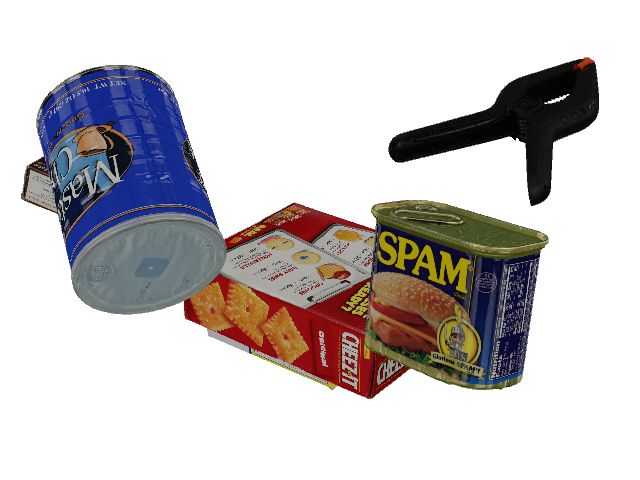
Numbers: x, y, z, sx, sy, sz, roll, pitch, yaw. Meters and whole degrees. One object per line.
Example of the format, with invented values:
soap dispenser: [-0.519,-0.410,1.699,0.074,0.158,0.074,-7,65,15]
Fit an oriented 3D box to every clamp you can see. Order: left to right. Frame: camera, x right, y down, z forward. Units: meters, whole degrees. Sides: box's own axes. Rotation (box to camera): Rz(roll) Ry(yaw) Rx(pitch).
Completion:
clamp: [0.187,-0.101,0.941,0.209,0.036,0.165,-31,39,-25]

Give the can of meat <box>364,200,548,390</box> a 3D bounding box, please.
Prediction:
can of meat: [0.072,0.029,0.604,0.057,0.084,0.102,-9,20,-41]

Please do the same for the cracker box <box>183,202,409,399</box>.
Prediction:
cracker box: [0.007,0.048,0.968,0.214,0.072,0.163,20,33,33]

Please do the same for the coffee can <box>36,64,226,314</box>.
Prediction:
coffee can: [-0.132,-0.035,0.734,0.102,0.140,0.103,-15,-33,-10]

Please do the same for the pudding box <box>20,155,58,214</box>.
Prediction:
pudding box: [-0.195,-0.045,0.954,0.113,0.039,0.090,20,23,7]

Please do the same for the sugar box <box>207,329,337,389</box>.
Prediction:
sugar box: [-0.047,0.086,1.153,0.176,0.093,0.048,22,38,32]
